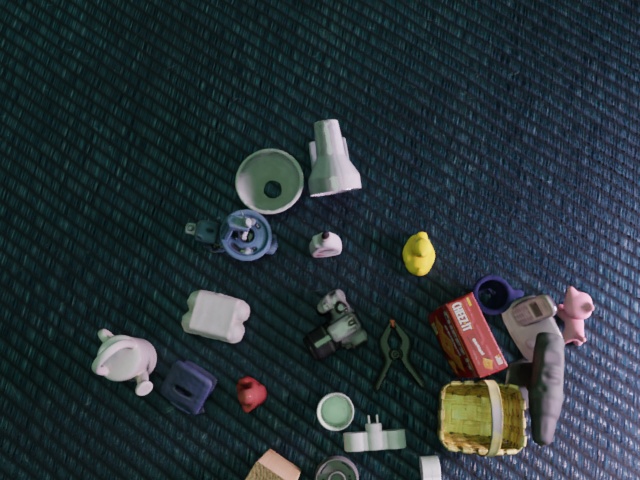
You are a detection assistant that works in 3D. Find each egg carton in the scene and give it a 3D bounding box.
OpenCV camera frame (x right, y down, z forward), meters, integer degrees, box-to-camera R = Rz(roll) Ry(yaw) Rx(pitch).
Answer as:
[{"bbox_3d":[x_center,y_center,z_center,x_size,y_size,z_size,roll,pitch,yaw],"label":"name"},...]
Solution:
[{"bbox_3d":[-0.243,0.178,1.339,0.150,0.069,0.107,12,77,4],"label":"egg carton"}]

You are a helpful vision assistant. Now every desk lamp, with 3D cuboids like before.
[{"bbox_3d":[0.024,-0.180,1.347,0.118,0.213,0.203,-9,76,-1],"label":"desk lamp"}]

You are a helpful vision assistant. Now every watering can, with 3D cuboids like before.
[{"bbox_3d":[-0.429,0.264,1.257,0.172,0.194,0.101,25,78,7],"label":"watering can"}]

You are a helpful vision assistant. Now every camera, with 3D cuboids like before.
[{"bbox_3d":[0.023,0.203,1.313,0.137,0.101,0.143,-31,78,-6],"label":"camera"}]

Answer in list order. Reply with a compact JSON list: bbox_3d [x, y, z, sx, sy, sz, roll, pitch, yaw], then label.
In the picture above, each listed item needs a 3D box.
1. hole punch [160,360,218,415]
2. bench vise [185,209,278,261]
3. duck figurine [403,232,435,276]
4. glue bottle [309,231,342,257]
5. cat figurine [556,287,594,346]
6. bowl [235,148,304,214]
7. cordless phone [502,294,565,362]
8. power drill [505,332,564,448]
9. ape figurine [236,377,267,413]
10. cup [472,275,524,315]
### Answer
[{"bbox_3d":[-0.297,0.335,1.291,0.108,0.091,0.101,29,79,8],"label":"hole punch"},{"bbox_3d":[-0.208,-0.009,1.306,0.207,0.220,0.121,-10,76,-1],"label":"bench vise"},{"bbox_3d":[0.238,0.030,1.358,0.077,0.086,0.104,4,77,2],"label":"duck figurine"},{"bbox_3d":[0.012,0.005,1.323,0.078,0.173,0.037,-11,76,-1],"label":"glue bottle"},{"bbox_3d":[0.584,0.173,1.302,0.067,0.118,0.128,1,76,2],"label":"cat figurine"},{"bbox_3d":[-0.121,-0.135,1.409,0.167,0.075,0.167,0,76,1],"label":"bowl"},{"bbox_3d":[0.488,0.190,1.265,0.094,0.185,0.147,-28,77,-5],"label":"cordless phone"},{"bbox_3d":[0.461,0.316,1.223,0.075,0.208,0.230,13,77,4],"label":"power drill"},{"bbox_3d":[-0.160,0.348,1.285,0.076,0.092,0.078,10,77,4],"label":"ape figurine"},{"bbox_3d":[0.402,0.131,1.327,0.117,0.095,0.092,-4,76,0],"label":"cup"}]
